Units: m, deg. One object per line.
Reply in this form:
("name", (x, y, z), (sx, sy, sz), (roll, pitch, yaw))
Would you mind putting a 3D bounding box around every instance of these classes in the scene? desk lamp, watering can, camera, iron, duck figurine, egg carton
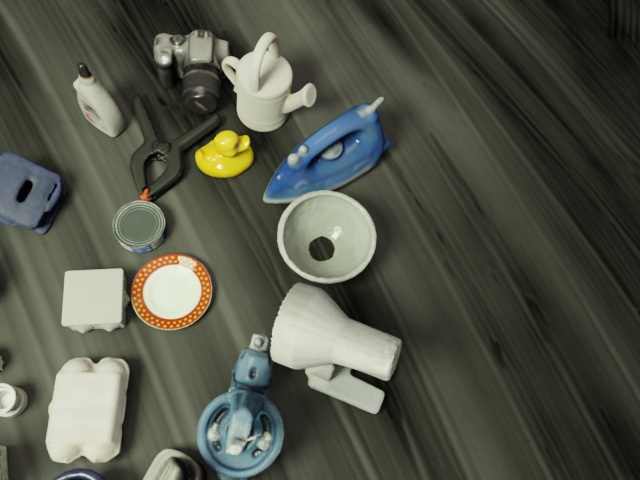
("desk lamp", (0.029, 0.162, 0.847), (0.203, 0.213, 0.118), (22, 68, 2))
("watering can", (-0.090, -0.283, 1.012), (0.173, 0.194, 0.101), (6, 69, -5))
("camera", (-0.234, -0.310, 1.053), (0.143, 0.101, 0.137), (0, 69, -7))
("iron", (0.010, -0.159, 1.006), (0.259, 0.141, 0.118), (-34, 77, -18))
("duck figurine", (-0.169, -0.160, 1.013), (0.105, 0.086, 0.077), (-11, 71, -11))
("egg carton", (-0.340, 0.249, 0.843), (0.107, 0.069, 0.150), (2, 69, -7))

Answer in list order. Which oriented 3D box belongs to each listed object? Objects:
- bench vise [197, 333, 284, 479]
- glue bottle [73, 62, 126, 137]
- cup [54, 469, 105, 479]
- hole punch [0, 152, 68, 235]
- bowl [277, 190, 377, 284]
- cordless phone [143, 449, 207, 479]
("bench vise", (-0.114, 0.231, 0.799), (0.121, 0.219, 0.207), (-6, 70, -9))
("glue bottle", (-0.382, -0.244, 0.970), (0.078, 0.173, 0.037), (32, 69, 6))
("cup", (-0.315, 0.370, 0.786), (0.117, 0.095, 0.092), (34, 69, 6))
("hole punch", (-0.482, -0.077, 0.937), (0.101, 0.091, 0.109), (16, 68, -1))
("bowl", (0.009, 0.004, 0.980), (0.167, 0.074, 0.167), (3, 69, -6))
("cordless phone", (-0.214, 0.355, 0.757), (0.094, 0.185, 0.148), (22, 68, 2))
